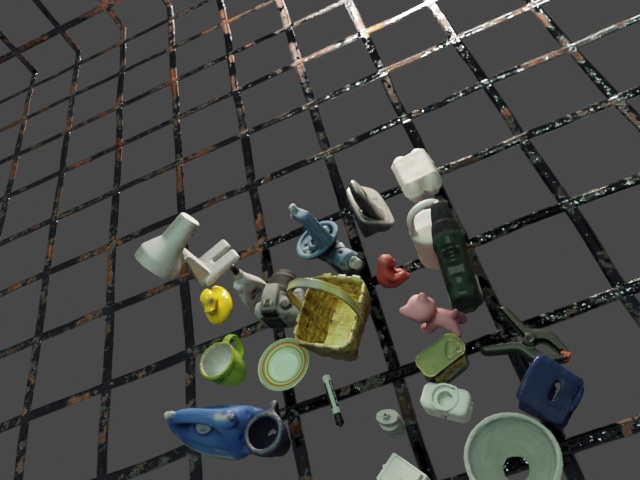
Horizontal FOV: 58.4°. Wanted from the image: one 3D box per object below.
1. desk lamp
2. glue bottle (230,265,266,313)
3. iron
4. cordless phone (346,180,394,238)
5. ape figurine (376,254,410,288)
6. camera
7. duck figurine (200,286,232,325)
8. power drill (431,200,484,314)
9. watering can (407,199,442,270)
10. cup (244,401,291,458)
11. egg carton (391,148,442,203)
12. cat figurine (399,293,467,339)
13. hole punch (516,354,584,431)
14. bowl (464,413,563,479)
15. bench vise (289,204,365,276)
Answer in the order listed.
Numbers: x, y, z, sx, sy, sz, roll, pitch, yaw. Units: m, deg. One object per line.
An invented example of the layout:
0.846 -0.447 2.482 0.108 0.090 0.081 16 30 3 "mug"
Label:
-0.359 0.035 1.540 0.203 0.214 0.117 -42 50 -9 "desk lamp"
-0.181 0.112 1.427 0.037 0.174 0.078 27 71 37 "glue bottle"
-0.258 0.406 1.266 0.257 0.142 0.118 -5 54 22 "iron"
0.109 -0.109 1.448 0.094 0.186 0.147 -29 49 3 "cordless phone"
0.163 0.068 1.354 0.076 0.092 0.077 -27 49 4 "ape figurine"
-0.086 0.137 1.413 0.142 0.101 0.137 -7 54 21 "camera"
-0.280 0.159 1.496 0.077 0.086 0.104 -14 51 15 "duck figurine"
0.291 0.056 1.227 0.075 0.209 0.229 -18 50 13 "power drill"
0.260 -0.018 1.305 0.101 0.195 0.172 -44 50 -10 "watering can"
-0.099 0.411 1.220 0.091 0.095 0.118 -1 56 25 "cup"
0.255 -0.171 1.503 0.107 0.070 0.150 -25 49 6 "egg carton"
0.242 0.156 1.235 0.127 0.118 0.067 6 59 28 "cat figurine"
0.432 0.282 1.071 0.100 0.091 0.109 23 68 36 "hole punch"
0.348 0.403 1.032 0.167 0.075 0.167 -12 52 16 "bowl"
0.018 -0.005 1.390 0.206 0.220 0.121 10 61 31 "bench vise"
